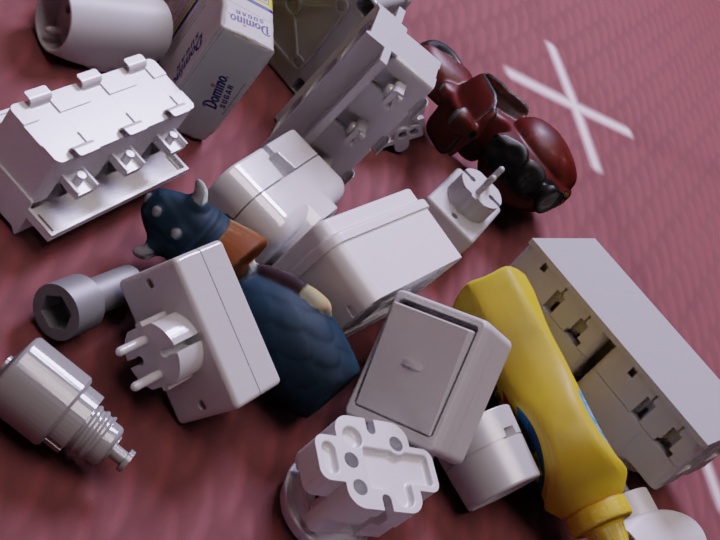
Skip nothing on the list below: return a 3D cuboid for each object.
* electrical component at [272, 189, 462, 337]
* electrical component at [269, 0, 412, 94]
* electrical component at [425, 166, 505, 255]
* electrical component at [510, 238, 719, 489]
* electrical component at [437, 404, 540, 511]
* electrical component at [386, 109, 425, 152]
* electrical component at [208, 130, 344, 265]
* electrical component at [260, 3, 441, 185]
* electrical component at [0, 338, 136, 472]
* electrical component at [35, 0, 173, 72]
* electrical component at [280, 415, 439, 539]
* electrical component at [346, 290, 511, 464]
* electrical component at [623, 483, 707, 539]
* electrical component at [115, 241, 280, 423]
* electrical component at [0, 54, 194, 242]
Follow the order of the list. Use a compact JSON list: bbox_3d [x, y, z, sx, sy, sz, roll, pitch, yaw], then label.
[{"bbox_3d":[0.000,0.000,0.677,0.057,0.078,0.113,55,37,8],"label":"electrical component"},{"bbox_3d":[-0.035,-0.204,0.813,0.108,0.109,0.056,51,39,7],"label":"electrical component"},{"bbox_3d":[0.079,-0.049,0.801,0.047,0.077,0.066,46,36,0],"label":"electrical component"},{"bbox_3d":[0.189,0.065,0.790,0.105,0.060,0.186,-2,49,-53],"label":"electrical component"},{"bbox_3d":[0.078,0.116,0.662,0.055,0.055,0.047,-7,64,-47],"label":"electrical component"},{"bbox_3d":[0.023,-0.135,0.848,0.048,0.066,0.055,-18,56,-13],"label":"electrical component"},{"bbox_3d":[-0.055,-0.041,0.682,0.059,0.054,0.095,46,36,1],"label":"electrical component"},{"bbox_3d":[-0.005,-0.114,0.744,0.063,0.121,0.078,37,37,-16],"label":"electrical component"},{"bbox_3d":[-0.140,0.067,0.508,0.078,0.040,0.040,40,37,-7],"label":"electrical component"},{"bbox_3d":[-0.173,-0.173,0.702,0.077,0.044,0.079,-5,59,-47],"label":"electrical component"},{"bbox_3d":[-0.006,0.117,0.576,0.078,0.057,0.058,15,46,-35],"label":"electrical component"},{"bbox_3d":[0.037,0.068,0.625,0.062,0.096,0.061,20,-8,28],"label":"electrical component"},{"bbox_3d":[0.185,0.172,0.721,0.077,0.043,0.079,4,52,-42],"label":"electrical component"},{"bbox_3d":[-0.094,0.038,0.553,0.076,0.047,0.083,-28,97,-53],"label":"electrical component"},{"bbox_3d":[-0.154,-0.075,0.611,0.078,0.063,0.121,48,36,3],"label":"electrical component"}]
